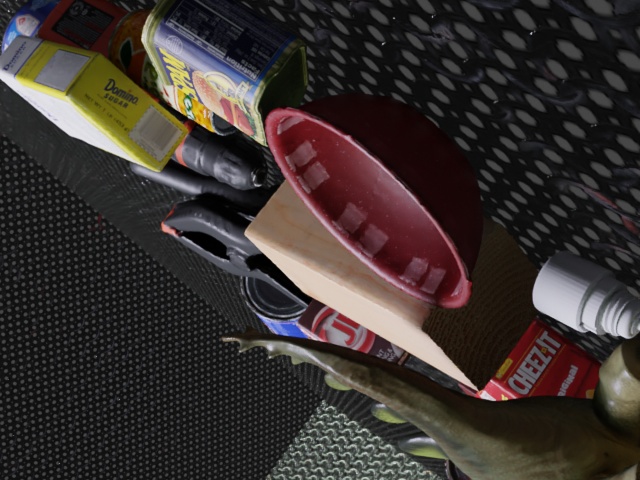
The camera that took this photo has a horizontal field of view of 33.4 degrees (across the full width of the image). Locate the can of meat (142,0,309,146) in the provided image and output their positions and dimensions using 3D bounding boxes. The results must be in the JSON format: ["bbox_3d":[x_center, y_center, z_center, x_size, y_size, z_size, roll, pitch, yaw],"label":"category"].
[{"bbox_3d":[-0.055,-0.111,0.667,0.084,0.057,0.102,34,170,8],"label":"can of meat"}]

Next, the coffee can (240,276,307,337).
[{"bbox_3d":[-0.025,0.066,1.244,0.103,0.102,0.140,33,169,22],"label":"coffee can"}]

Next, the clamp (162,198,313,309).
[{"bbox_3d":[-0.063,0.003,0.965,0.210,0.036,0.164,24,154,26],"label":"clamp"}]

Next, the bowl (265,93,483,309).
[{"bbox_3d":[0.043,-0.034,0.637,0.162,0.055,0.162,40,164,14],"label":"bowl"}]

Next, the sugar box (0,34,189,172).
[{"bbox_3d":[-0.179,-0.108,0.812,0.093,0.048,0.176,42,171,-35],"label":"sugar box"}]

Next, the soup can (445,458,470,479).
[{"bbox_3d":[0.158,0.204,0.987,0.068,0.068,0.102,34,-178,19],"label":"soup can"}]

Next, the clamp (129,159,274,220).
[{"bbox_3d":[-0.087,-0.041,1.020,0.172,0.039,0.120,21,-179,27],"label":"clamp"}]

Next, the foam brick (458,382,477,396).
[{"bbox_3d":[0.183,0.144,1.024,0.078,0.053,0.051,29,168,41],"label":"foam brick"}]

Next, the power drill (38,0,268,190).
[{"bbox_3d":[-0.141,-0.122,0.910,0.185,0.057,0.187,29,167,30],"label":"power drill"}]

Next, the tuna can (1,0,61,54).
[{"bbox_3d":[-0.232,-0.170,0.923,0.034,0.086,0.086,35,170,21],"label":"tuna can"}]

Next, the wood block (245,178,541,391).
[{"bbox_3d":[0.052,0.015,0.778,0.206,0.090,0.090,27,166,49],"label":"wood block"}]

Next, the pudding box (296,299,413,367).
[{"bbox_3d":[0.049,0.053,0.888,0.090,0.113,0.039,33,171,20],"label":"pudding box"}]

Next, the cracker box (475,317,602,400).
[{"bbox_3d":[0.235,0.160,0.863,0.214,0.072,0.164,36,170,12],"label":"cracker box"}]
